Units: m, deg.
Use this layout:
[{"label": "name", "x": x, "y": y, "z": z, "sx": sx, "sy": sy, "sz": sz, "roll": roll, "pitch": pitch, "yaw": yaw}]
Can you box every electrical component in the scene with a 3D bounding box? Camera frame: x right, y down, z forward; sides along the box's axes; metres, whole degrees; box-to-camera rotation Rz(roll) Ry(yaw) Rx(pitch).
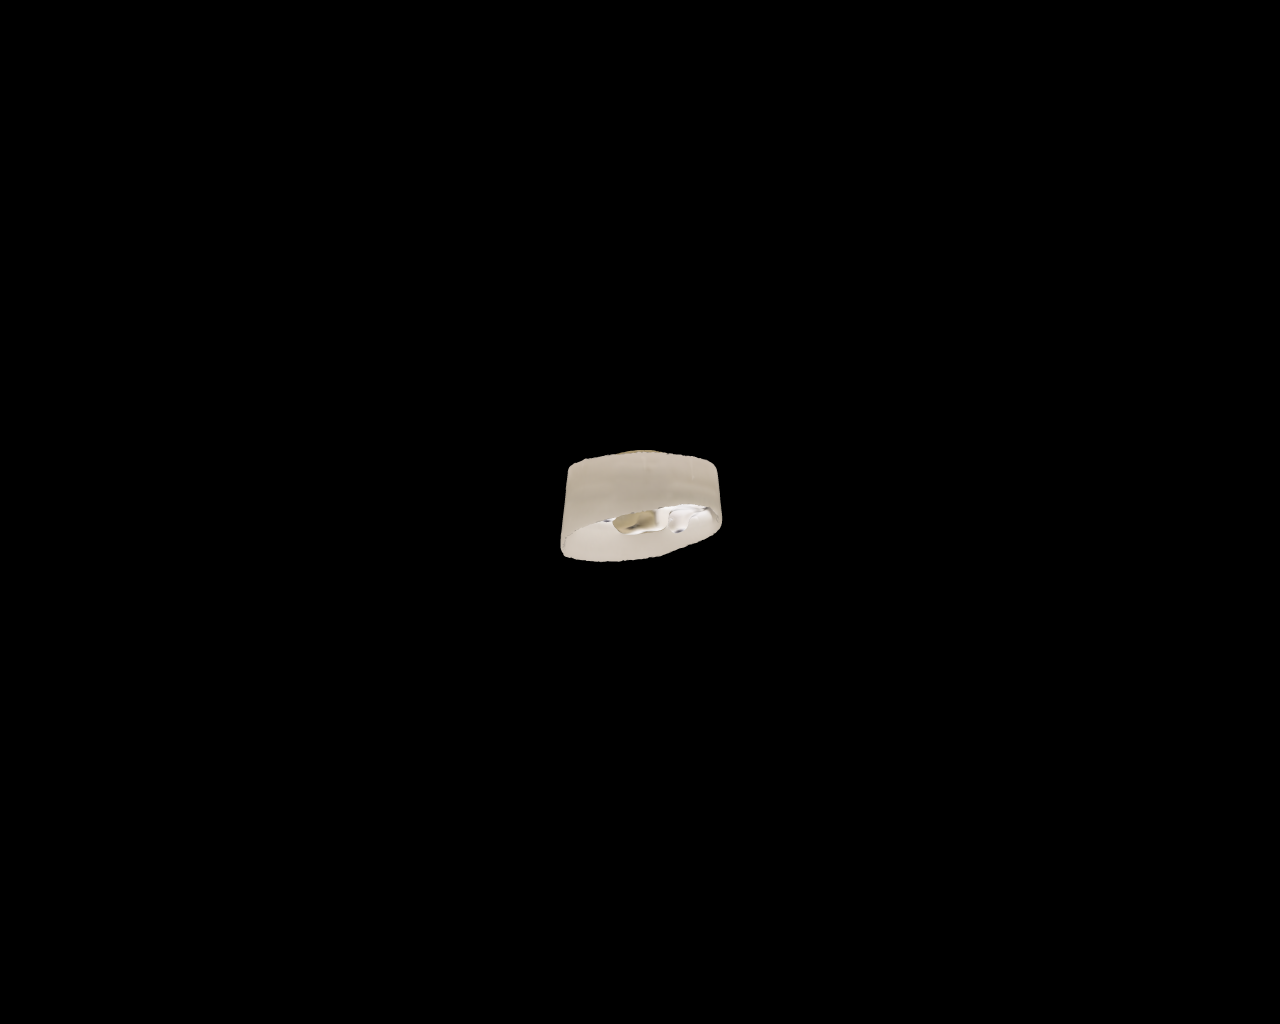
[{"label": "electrical component", "x": 0.001, "y": -0.003, "z": 0.650, "sx": 0.099, "sy": 0.064, "sz": 0.099, "roll": 0, "pitch": -9, "yaw": 0}]
